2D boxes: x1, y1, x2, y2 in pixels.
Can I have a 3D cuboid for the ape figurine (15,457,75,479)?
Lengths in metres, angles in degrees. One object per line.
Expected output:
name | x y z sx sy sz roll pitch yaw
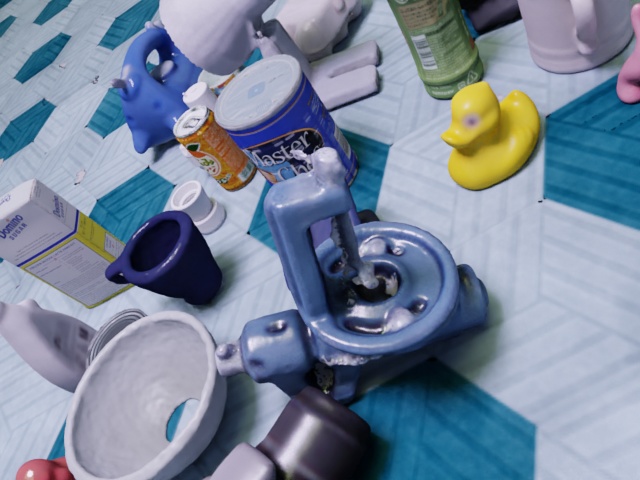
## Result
ape figurine | -0.232 0.225 0.514 0.075 0.092 0.078 25 71 44

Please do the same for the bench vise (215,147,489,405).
bench vise | 0.005 0.045 0.411 0.207 0.220 0.121 -40 43 -1

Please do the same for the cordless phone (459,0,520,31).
cordless phone | 0.196 -0.342 0.628 0.147 0.186 0.094 -19 47 20

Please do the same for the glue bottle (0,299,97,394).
glue bottle | -0.301 0.099 0.606 0.037 0.174 0.078 -27 45 13

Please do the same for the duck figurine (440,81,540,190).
duck figurine | 0.155 -0.110 0.537 0.104 0.086 0.077 -44 44 -5

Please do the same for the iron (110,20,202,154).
iron | -0.244 -0.262 0.888 0.118 0.142 0.258 -17 48 22

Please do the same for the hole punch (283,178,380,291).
hole punch | 0.005 0.002 0.541 0.101 0.091 0.108 -28 45 12

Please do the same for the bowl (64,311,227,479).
bowl | -0.146 0.154 0.528 0.167 0.075 0.167 -18 47 21

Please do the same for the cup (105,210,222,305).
cup | -0.162 0.035 0.623 0.117 0.095 0.091 -26 45 14

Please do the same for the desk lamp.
desk lamp | -0.058 -0.258 0.708 0.202 0.214 0.118 -16 48 23

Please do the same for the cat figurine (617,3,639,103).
cat figurine | 0.289 -0.145 0.452 0.067 0.118 0.127 -30 44 10

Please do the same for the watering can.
watering can | 0.227 -0.268 0.539 0.101 0.195 0.172 -32 44 8

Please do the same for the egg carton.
egg carton | -0.004 -0.318 0.826 0.107 0.070 0.150 8 60 38

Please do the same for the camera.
camera | -0.015 0.179 0.401 0.142 0.101 0.137 19 67 42
